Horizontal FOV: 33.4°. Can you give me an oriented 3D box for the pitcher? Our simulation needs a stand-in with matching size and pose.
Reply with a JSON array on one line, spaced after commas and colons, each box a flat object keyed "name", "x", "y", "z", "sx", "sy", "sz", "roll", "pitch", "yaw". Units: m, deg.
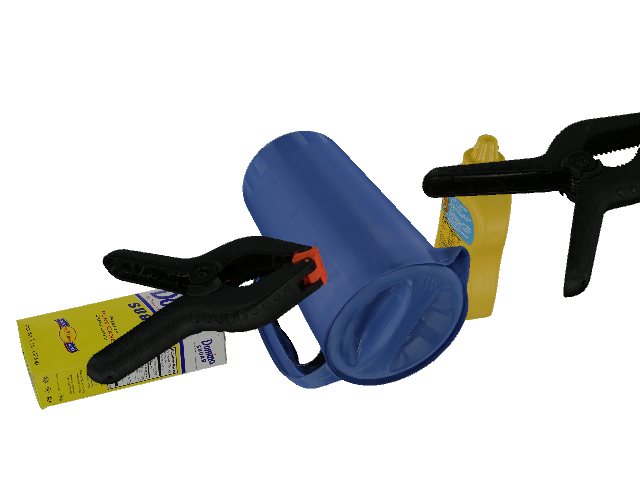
[{"name": "pitcher", "x": 0.011, "y": 0.012, "z": 0.961, "sx": 0.149, "sy": 0.145, "sz": 0.243, "roll": -6, "pitch": 38, "yaw": -25}]

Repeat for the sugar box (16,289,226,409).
[{"name": "sugar box", "x": -0.184, "y": 0.094, "z": 0.992, "sx": 0.176, "sy": 0.048, "sz": 0.093, "roll": -15, "pitch": 36, "yaw": -17}]

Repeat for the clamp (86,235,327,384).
[{"name": "clamp", "x": -0.082, "y": 0.043, "z": 0.730, "sx": 0.172, "sy": 0.120, "sz": 0.039, "roll": -9, "pitch": -42, "yaw": 16}]

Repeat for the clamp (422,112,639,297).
[{"name": "clamp", "x": 0.210, "y": -0.042, "z": 0.848, "sx": 0.209, "sy": 0.036, "sz": 0.165, "roll": -25, "pitch": 49, "yaw": -20}]

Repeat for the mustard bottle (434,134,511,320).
[{"name": "mustard bottle", "x": 0.154, "y": -0.020, "z": 1.076, "sx": 0.058, "sy": 0.192, "sz": 0.096, "roll": -6, "pitch": 37, "yaw": -13}]
